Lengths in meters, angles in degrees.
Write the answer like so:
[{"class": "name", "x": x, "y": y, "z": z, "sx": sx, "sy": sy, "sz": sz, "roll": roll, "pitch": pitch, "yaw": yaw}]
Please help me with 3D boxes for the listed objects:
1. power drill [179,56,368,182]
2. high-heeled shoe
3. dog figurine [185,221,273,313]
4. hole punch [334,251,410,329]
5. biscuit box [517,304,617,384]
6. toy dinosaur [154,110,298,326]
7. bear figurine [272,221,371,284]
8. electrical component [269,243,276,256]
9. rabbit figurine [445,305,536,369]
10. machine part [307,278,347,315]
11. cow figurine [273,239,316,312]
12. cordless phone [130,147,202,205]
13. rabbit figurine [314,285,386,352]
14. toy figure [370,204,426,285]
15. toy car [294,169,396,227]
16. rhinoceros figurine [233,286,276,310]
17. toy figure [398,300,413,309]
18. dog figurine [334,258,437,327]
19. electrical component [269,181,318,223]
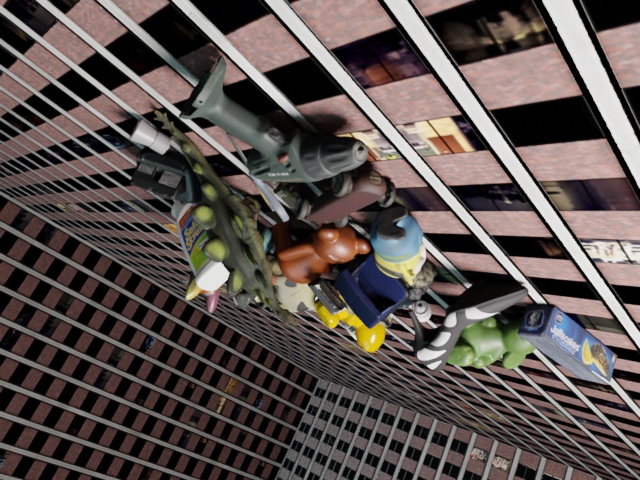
[{"class": "power drill", "x": -0.069, "y": -0.149, "z": 0.710, "sx": 0.207, "sy": 0.086, "sz": 0.232, "roll": 27, "pitch": 166, "yaw": -27}, {"class": "high-heeled shoe", "x": 0.267, "y": 0.163, "z": 0.951, "sx": 0.249, "sy": 0.086, "sz": 0.145, "roll": -19, "pitch": 107, "yaw": 38}, {"class": "dog figurine", "x": -0.217, "y": 0.057, "z": 1.226, "sx": 0.192, "sy": 0.219, "sz": 0.108, "roll": 7, "pitch": 157, "yaw": 46}, {"class": "hole punch", "x": 0.079, "y": 0.098, "z": 0.956, "sx": 0.142, "sy": 0.092, "sz": 0.115, "roll": 49, "pitch": 140, "yaw": 12}, {"class": "biscuit box", "x": 0.443, "y": 0.186, "z": 0.957, "sx": 0.202, "sy": 0.059, "sz": 0.063, "roll": 34, "pitch": 162, "yaw": -24}, {"class": "toy dinosaur", "x": -0.163, "y": -0.025, "z": 0.988, "sx": 0.470, "sy": 0.105, "sz": 0.199, "roll": 60, "pitch": -175, "yaw": -13}, {"class": "bear figurine", "x": -0.001, "y": 0.001, "z": 0.989, "sx": 0.120, "sy": 0.132, "sz": 0.196, "roll": 15, "pitch": 145, "yaw": -26}, {"class": "electrical component", "x": -0.091, "y": 0.036, "z": 1.236, "sx": 0.048, "sy": 0.075, "sz": 0.119, "roll": 27, "pitch": 159, "yaw": -1}, {"class": "rabbit figurine", "x": 0.347, "y": 0.200, "z": 1.047, "sx": 0.170, "sy": 0.121, "sz": 0.159, "roll": -9, "pitch": 148, "yaw": 35}, {"class": "machine part", "x": 0.013, "y": 0.103, "z": 1.017, "sx": 0.084, "sy": 0.039, "sz": 0.139, "roll": 43, "pitch": 179, "yaw": -2}, {"class": "cow figurine", "x": -0.042, "y": 0.079, "z": 1.163, "sx": 0.127, "sy": 0.085, "sz": 0.194, "roll": 1, "pitch": 132, "yaw": 2}, {"class": "cordless phone", "x": -0.284, "y": -0.112, "z": 1.106, "sx": 0.147, "sy": 0.088, "sz": 0.184, "roll": 18, "pitch": 172, "yaw": 19}, {"class": "rabbit figurine", "x": 0.089, "y": 0.169, "z": 1.224, "sx": 0.173, "sy": 0.162, "sz": 0.122, "roll": 52, "pitch": 166, "yaw": 0}, {"class": "toy figure", "x": 0.120, "y": 0.003, "z": 0.856, "sx": 0.089, "sy": 0.082, "sz": 0.180, "roll": 29, "pitch": 170, "yaw": 27}, {"class": "toy car", "x": 0.031, "y": -0.063, "z": 0.811, "sx": 0.089, "sy": 0.053, "sz": 0.202, "roll": 7, "pitch": 167, "yaw": -24}, {"class": "rhinoceros figurine", "x": -0.135, "y": 0.106, "z": 1.290, "sx": 0.112, "sy": 0.190, "sz": 0.073, "roll": 40, "pitch": 122, "yaw": 0}, {"class": "toy figure", "x": 0.129, "y": 0.108, "z": 1.154, "sx": 0.154, "sy": 0.058, "sz": 0.064, "roll": 29, "pitch": 143, "yaw": -2}, {"class": "dog figurine", "x": 0.117, "y": 0.064, "z": 1.025, "sx": 0.172, "sy": 0.121, "sz": 0.190, "roll": 19, "pitch": 148, "yaw": 0}, {"class": "electrical component", "x": -0.043, "y": -0.072, "z": 0.917, "sx": 0.078, "sy": 0.045, "sz": 0.102, "roll": 9, "pitch": 155, "yaw": 38}]
